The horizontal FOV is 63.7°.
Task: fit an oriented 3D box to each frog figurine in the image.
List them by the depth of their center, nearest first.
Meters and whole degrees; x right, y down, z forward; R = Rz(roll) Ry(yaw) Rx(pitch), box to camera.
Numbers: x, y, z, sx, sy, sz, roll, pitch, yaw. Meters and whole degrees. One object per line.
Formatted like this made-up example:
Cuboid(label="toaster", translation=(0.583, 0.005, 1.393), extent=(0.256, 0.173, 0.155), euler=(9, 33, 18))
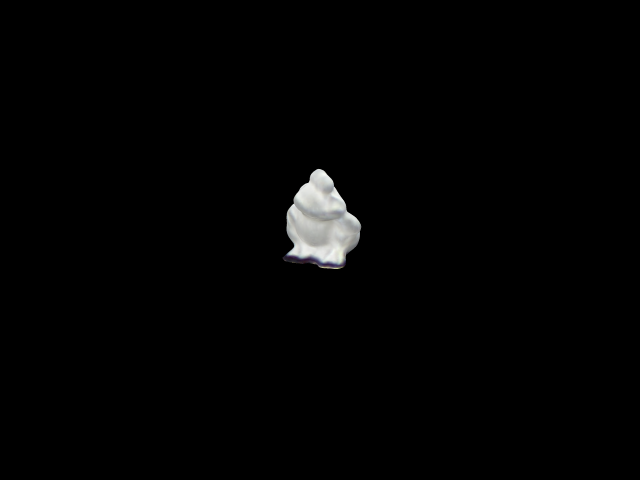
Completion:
Cuboid(label="frog figurine", translation=(0.003, -0.043, 0.850), extent=(0.123, 0.157, 0.138), euler=(-15, 23, -40))
